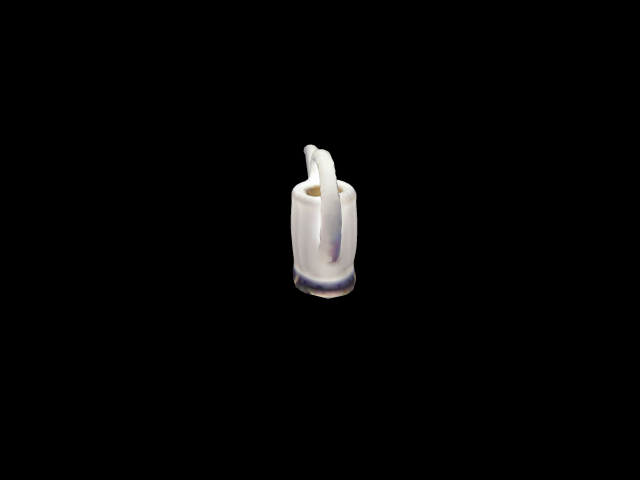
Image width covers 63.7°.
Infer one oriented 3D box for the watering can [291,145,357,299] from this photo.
[{"bbox_3d":[0.003,-0.043,0.850,0.104,0.221,0.352,-1,17,-4],"label":"watering can"}]
